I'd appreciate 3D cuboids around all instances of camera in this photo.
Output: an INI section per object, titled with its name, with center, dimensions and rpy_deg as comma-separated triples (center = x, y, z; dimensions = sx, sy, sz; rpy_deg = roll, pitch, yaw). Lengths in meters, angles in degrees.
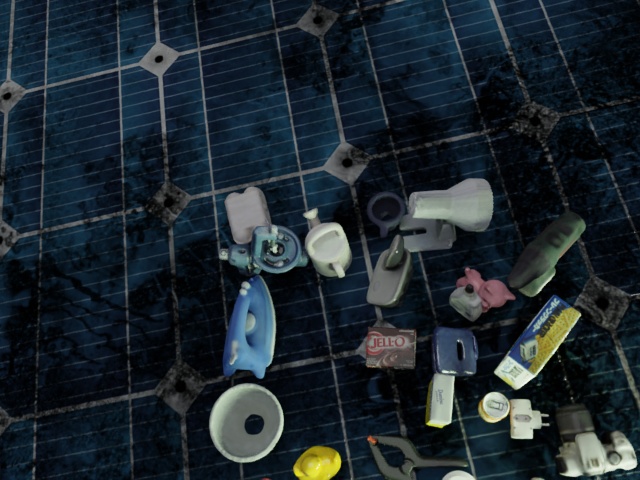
[camera]
center = 0.543, 0.400, 1.157
dimensions = 0.143, 0.101, 0.137
rpy_deg = -12, 67, 5

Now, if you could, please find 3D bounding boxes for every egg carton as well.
[egg carton]
center = -0.183, -0.063, 1.475
dimensions = 0.107, 0.069, 0.150
rpy_deg = -19, 67, 2

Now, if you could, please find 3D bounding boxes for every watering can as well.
[watering can]
center = 0.010, 0.006, 1.348
dimensions = 0.172, 0.194, 0.101
rpy_deg = 40, 80, 21

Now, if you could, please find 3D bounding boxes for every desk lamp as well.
[desk lamp]
center = 0.283, -0.055, 1.317
dimensions = 0.203, 0.214, 0.118
rpy_deg = -7, 68, 7

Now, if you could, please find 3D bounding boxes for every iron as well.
[iron]
center = -0.174, 0.186, 1.336
dimensions = 0.118, 0.141, 0.258
rpy_deg = 0, 69, 9

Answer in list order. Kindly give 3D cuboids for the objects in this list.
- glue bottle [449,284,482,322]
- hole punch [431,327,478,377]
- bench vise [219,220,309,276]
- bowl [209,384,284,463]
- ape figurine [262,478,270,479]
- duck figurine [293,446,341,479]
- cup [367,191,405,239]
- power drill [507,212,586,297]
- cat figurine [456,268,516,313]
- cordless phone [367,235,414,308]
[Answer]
[glue bottle]
center = 0.325, 0.128, 1.260
dimensions = 0.037, 0.173, 0.078
rpy_deg = -45, 68, -9
[hole punch]
center = 0.297, 0.246, 1.263
dimensions = 0.101, 0.091, 0.108
rpy_deg = -3, 68, 8
[bench vise]
center = -0.141, 0.029, 1.350
dimensions = 0.207, 0.220, 0.121
rpy_deg = -21, 67, 1
[bowl]
center = -0.158, 0.410, 1.282
dimensions = 0.167, 0.075, 0.167
rpy_deg = -3, 68, 8
[ape figurine]
center = -0.125, 0.546, 1.213
dimensions = 0.076, 0.092, 0.078
rpy_deg = 11, 71, 14
[duck figurine]
center = -0.009, 0.481, 1.223
dimensions = 0.104, 0.086, 0.077
rpy_deg = -17, 67, 3
[cup]
center = 0.162, -0.047, 1.398
dimensions = 0.091, 0.095, 0.118
rpy_deg = 2, 69, 10
[power drill]
center = 0.477, 0.048, 1.248
dimensions = 0.075, 0.209, 0.230
rpy_deg = 41, 80, 21
[cat figurine]
center = 0.372, 0.110, 1.290
dimensions = 0.067, 0.118, 0.127
rpy_deg = -41, 68, -8
[cordless phone]
center = 0.157, 0.071, 1.304
dimensions = 0.094, 0.185, 0.148
rpy_deg = 13, 71, 14
